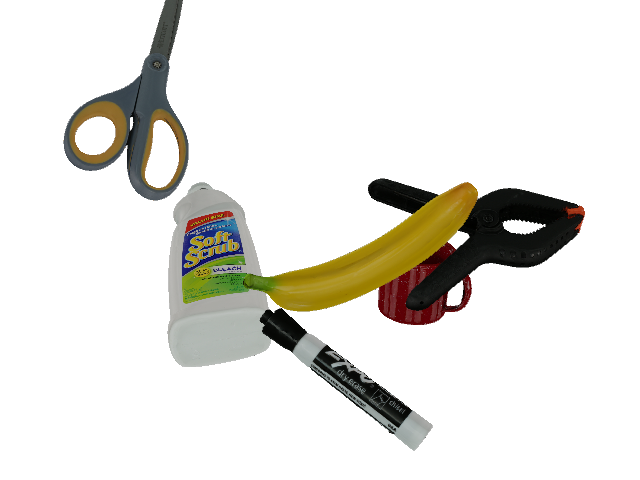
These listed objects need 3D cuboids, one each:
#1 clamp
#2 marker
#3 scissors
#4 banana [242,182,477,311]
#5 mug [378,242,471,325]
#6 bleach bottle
[{"bbox_3d":[0.159,-0.001,1.043,0.210,0.164,0.036,-2,-41,-5],"label":"clamp"},{"bbox_3d":[0.013,0.080,0.636,0.121,0.020,0.020,37,8,11],"label":"marker"},{"bbox_3d":[-0.139,-0.121,0.778,0.096,0.202,0.016,2,-26,-20],"label":"scissors"},{"bbox_3d":[0.040,0.014,0.856,0.198,0.037,0.069,-25,-25,7],"label":"banana"},{"bbox_3d":[0.121,0.050,1.252,0.117,0.081,0.093,14,25,22],"label":"mug"},{"bbox_3d":[-0.117,0.020,1.105,0.102,0.068,0.251,-9,37,-8],"label":"bleach bottle"}]
